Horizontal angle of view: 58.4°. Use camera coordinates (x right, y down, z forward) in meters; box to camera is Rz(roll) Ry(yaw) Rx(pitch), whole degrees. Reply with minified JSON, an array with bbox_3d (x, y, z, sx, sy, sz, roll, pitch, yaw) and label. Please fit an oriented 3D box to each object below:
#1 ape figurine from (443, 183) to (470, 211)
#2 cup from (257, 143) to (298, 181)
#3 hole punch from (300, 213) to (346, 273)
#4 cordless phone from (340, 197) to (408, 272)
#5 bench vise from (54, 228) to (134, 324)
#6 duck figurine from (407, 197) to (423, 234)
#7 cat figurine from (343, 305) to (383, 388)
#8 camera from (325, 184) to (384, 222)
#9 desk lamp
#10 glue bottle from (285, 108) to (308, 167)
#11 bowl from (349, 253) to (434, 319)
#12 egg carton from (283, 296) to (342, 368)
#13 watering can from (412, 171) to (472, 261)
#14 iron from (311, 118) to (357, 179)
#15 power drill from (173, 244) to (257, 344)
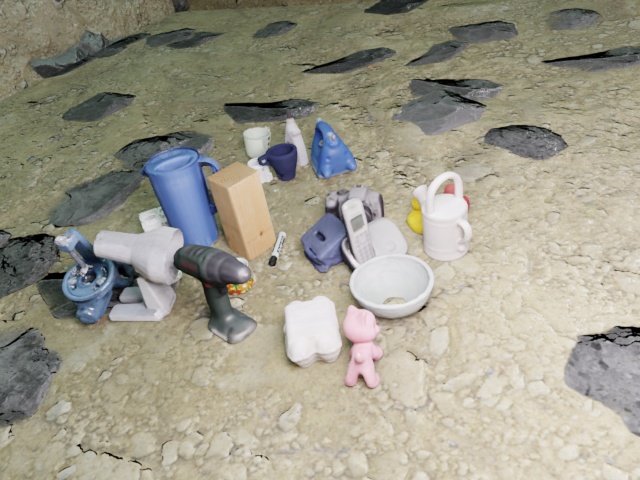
[{"bbox_3d":[0.315,-0.094,1.360,0.077,0.092,0.076,1,37,17],"label":"ape figurine"},{"bbox_3d":[-0.115,-0.214,1.641,0.118,0.095,0.091,-18,36,-9],"label":"cup"},{"bbox_3d":[0.012,0.005,1.307,0.101,0.091,0.108,-24,37,-17],"label":"hole punch"},{"bbox_3d":[0.110,-0.021,1.234,0.148,0.185,0.093,-33,41,-27],"label":"cordless phone"},{"bbox_3d":[-0.515,0.048,1.279,0.121,0.220,0.207,-11,35,1],"label":"bench vise"},{"bbox_3d":[0.243,-0.072,1.355,0.077,0.086,0.104,-8,36,5],"label":"duck figurine"},{"bbox_3d":[0.073,0.180,1.024,0.067,0.118,0.128,-3,36,11],"label":"cat figurine"},{"bbox_3d":[0.075,-0.065,1.377,0.143,0.101,0.137,0,37,15],"label":"camera"},{"bbox_3d":[-0.377,0.068,1.218,0.203,0.214,0.118,-3,36,11],"label":"desk lamp"},{"bbox_3d":[-0.078,-0.306,1.690,0.037,0.173,0.077,-30,39,-24],"label":"glue bottle"},{"bbox_3d":[0.146,0.104,1.147,0.167,0.075,0.167,-7,36,5],"label":"bowl"},{"bbox_3d":[-0.016,0.173,1.100,0.107,0.069,0.150,-12,35,-1],"label":"egg carton"},{"bbox_3d":[0.263,-0.061,1.241,0.172,0.194,0.101,20,46,36],"label":"watering can"},{"bbox_3d":[0.019,-0.282,1.659,0.119,0.142,0.257,-17,36,-8],"label":"iron"},{"bbox_3d":[-0.194,0.100,1.130,0.228,0.209,0.076,22,47,38],"label":"power drill"}]
